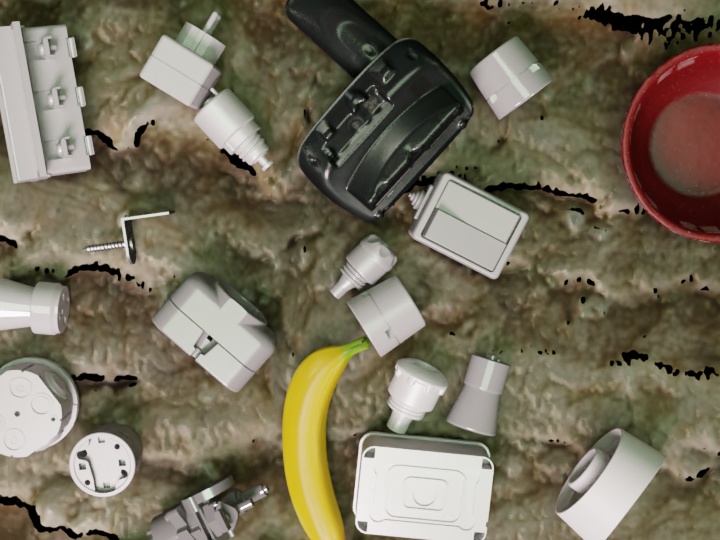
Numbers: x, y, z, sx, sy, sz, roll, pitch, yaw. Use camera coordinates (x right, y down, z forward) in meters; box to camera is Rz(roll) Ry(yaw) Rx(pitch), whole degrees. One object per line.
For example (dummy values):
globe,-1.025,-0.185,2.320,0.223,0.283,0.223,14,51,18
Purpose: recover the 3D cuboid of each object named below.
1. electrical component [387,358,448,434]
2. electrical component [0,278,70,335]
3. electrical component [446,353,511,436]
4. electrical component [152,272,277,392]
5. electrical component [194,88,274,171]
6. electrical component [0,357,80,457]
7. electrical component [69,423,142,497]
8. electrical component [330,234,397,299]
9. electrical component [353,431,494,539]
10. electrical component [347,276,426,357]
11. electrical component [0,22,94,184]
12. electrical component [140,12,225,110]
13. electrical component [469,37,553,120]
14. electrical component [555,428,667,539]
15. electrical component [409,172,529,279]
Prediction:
electrical component,0.043,0.109,0.919,0.048,0.048,0.062,24,102,-3
electrical component,-0.278,0.031,0.907,0.055,0.045,0.045,5,95,-1
electrical component,0.104,0.104,0.920,0.044,0.044,0.065,17,90,-2
electrical component,-0.118,0.048,0.906,0.095,0.053,0.059,41,93,-4
electrical component,-0.103,-0.115,0.898,0.040,0.040,0.078,-43,94,3
electrical component,-0.283,0.116,0.912,0.080,0.051,0.080,0,95,-1
electrical component,-0.215,0.160,0.918,0.055,0.047,0.055,0,95,-1
electrical component,0.000,0.000,0.913,0.061,0.035,0.035,-43,94,5
electrical component,0.053,0.184,0.918,0.113,0.057,0.078,6,95,-1
electrical component,0.023,0.038,0.907,0.047,0.055,0.055,-32,95,-2
electrical component,-0.261,-0.136,0.882,0.063,0.079,0.121,-11,96,-22
electrical component,-0.136,-0.176,0.879,0.047,0.065,0.076,31,94,-3
electrical component,0.124,-0.160,0.890,0.055,0.055,0.047,-37,91,3
electrical component,0.212,0.184,0.902,0.064,0.099,0.099,38,94,2
electrical component,0.084,-0.041,0.896,0.096,0.061,0.061,27,94,-3
